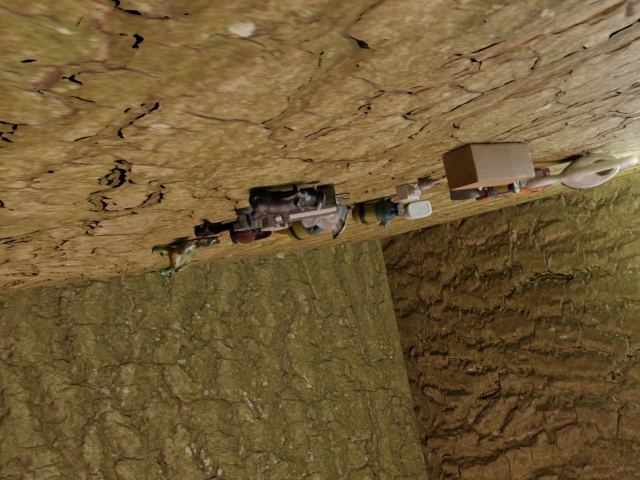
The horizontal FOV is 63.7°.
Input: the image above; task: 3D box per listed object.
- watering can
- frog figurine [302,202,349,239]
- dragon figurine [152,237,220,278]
[{"bbox_3d":[0.841,-0.217,1.693,0.346,0.104,0.224,-13,176,13],"label":"watering can"},{"bbox_3d":[0.005,-0.082,1.638,0.159,0.123,0.137,27,177,-8],"label":"frog figurine"},{"bbox_3d":[-0.504,0.053,2.025,0.242,0.123,0.409,-19,176,3],"label":"dragon figurine"}]
